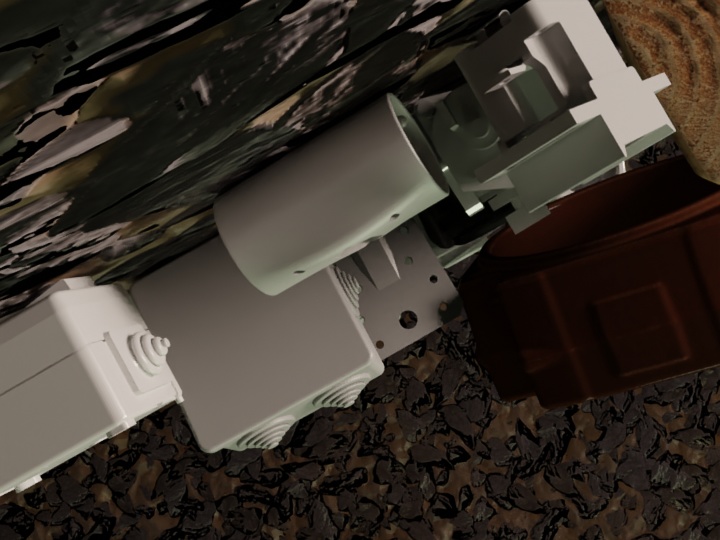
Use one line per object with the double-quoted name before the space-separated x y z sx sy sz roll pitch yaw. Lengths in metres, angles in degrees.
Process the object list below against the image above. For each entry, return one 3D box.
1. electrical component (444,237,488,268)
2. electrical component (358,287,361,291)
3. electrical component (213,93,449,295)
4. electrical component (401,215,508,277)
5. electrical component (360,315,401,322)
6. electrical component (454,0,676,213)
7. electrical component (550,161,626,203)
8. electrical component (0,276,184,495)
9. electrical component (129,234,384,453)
"electrical component" 0.070 -0.037 0.841 0.108 0.060 0.108 -29 177 -2
"electrical component" 0.000 0.000 0.677 0.052 0.073 0.138 -29 177 9
"electrical component" -0.006 -0.029 0.415 0.077 0.043 0.079 -30 177 14
"electrical component" 0.067 -0.040 0.753 0.096 0.061 0.062 -28 177 -13
"electrical component" -0.028 0.023 0.782 0.121 0.063 0.078 -27 135 -25
"electrical component" 0.070 -0.061 0.375 0.042 0.063 0.081 -30 177 40
"electrical component" 0.160 -0.070 0.781 0.054 0.095 0.059 -29 177 5
"electrical component" -0.116 0.041 0.400 0.096 0.061 0.062 -29 177 9
"electrical component" -0.046 0.028 0.504 0.100 0.099 0.048 -29 163 4
